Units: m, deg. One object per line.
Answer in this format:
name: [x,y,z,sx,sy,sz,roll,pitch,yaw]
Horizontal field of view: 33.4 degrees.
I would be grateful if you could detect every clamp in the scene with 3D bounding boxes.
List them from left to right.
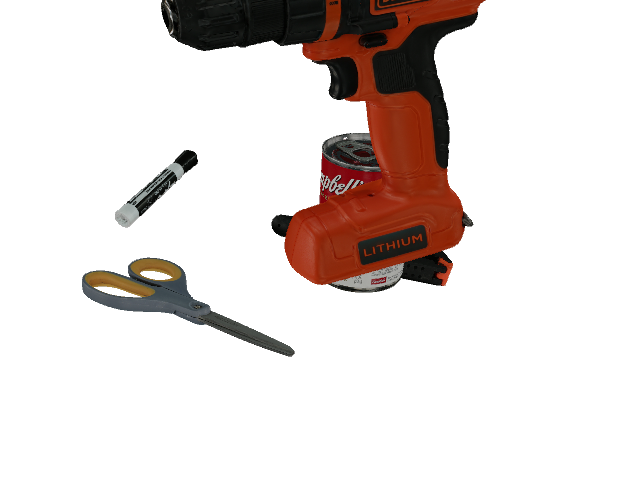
clamp: [0.056,-0.004,1.265,0.210,0.036,0.164,34,40,24]

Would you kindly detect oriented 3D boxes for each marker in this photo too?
marker: [-0.160,-0.054,1.061,0.020,0.020,0.121,0,35,37]

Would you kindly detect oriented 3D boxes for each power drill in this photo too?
power drill: [0.013,-0.071,0.574,0.184,0.188,0.057,-14,33,-17]

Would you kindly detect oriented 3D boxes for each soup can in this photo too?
soup can: [0.032,-0.021,0.794,0.068,0.102,0.068,3,26,-1]

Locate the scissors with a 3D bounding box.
scissors: [-0.100,0.050,0.885,0.202,0.016,0.096,13,24,16]
